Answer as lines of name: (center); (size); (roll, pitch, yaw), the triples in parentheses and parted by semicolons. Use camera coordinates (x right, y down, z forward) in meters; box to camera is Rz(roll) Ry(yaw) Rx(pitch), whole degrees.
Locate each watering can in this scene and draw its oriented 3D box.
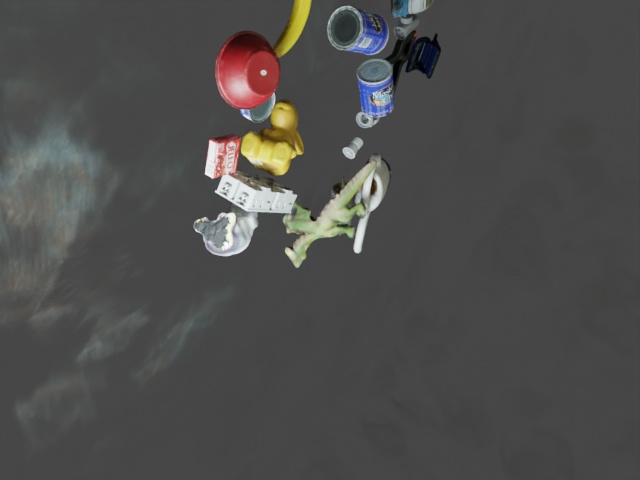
watering can: (0.167, -0.144, 1.763); (0.229, 0.104, 0.340); (-57, 158, -57)

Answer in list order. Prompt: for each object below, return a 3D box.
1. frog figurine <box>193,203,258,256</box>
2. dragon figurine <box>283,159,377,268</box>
frog figurine: (-0.206, -0.028, 1.251); (0.136, 0.123, 0.160); (-34, 174, 23)
dragon figurine: (0.005, -0.078, 1.558); (0.244, 0.124, 0.401); (-9, 135, -38)
